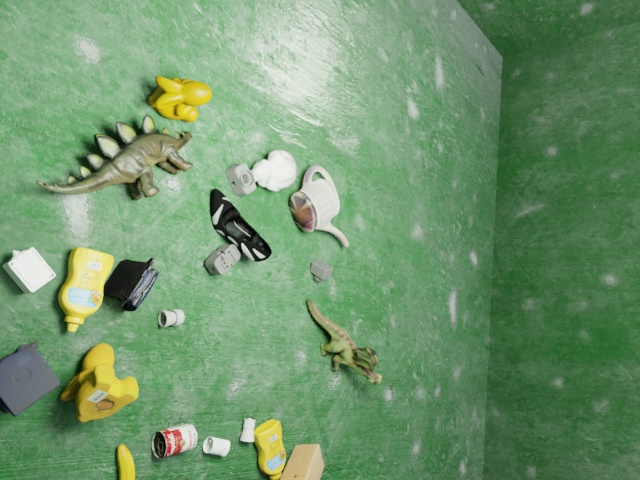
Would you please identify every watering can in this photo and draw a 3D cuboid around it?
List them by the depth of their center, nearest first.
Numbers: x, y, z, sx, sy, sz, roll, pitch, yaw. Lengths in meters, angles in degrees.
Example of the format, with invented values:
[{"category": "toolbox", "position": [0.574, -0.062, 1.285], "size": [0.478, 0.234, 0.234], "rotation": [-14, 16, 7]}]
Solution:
[{"category": "watering can", "position": [0.006, -0.093, 1.856], "size": [0.228, 0.103, 0.344], "rotation": [-34, 112, -45]}]

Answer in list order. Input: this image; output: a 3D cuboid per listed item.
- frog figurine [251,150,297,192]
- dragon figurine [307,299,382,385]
[{"category": "frog figurine", "position": [-0.151, -0.228, 1.680], "size": [0.160, 0.123, 0.136], "rotation": [-4, 110, -61]}, {"category": "dragon figurine", "position": [0.111, 0.378, 1.841], "size": [0.124, 0.243, 0.403], "rotation": [-50, 125, -33]}]
